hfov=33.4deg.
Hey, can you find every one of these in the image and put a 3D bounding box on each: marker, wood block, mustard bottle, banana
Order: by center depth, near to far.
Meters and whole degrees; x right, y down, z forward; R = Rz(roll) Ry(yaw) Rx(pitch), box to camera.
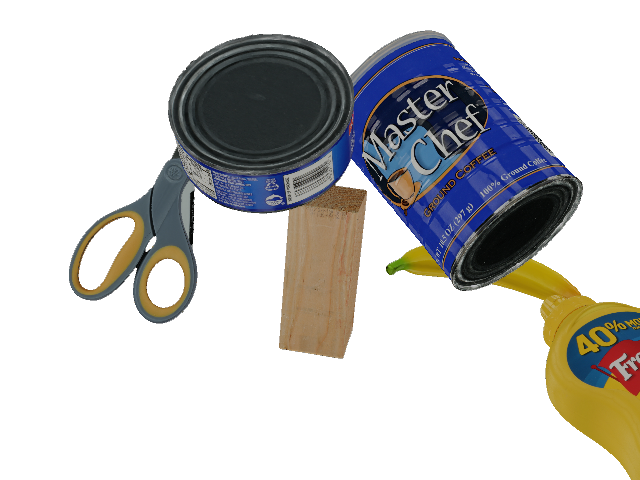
[{"bbox_3d":[0.188,0.086,0.620,0.096,0.058,0.192,-17,33,-16],"label":"mustard bottle"},{"bbox_3d":[-0.123,-0.033,0.962,0.020,0.121,0.020,5,40,-4],"label":"marker"},{"bbox_3d":[0.170,0.034,1.105,0.198,0.037,0.069,8,38,11],"label":"banana"},{"bbox_3d":[0.002,0.038,1.401,0.090,0.206,0.090,8,23,7],"label":"wood block"}]

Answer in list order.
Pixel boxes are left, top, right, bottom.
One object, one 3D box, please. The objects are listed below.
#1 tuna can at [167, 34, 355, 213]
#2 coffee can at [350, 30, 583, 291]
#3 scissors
[{"bbox_3d":[-0.026,-0.055,0.500,0.086,0.086,0.034,0,-35,4],"label":"tuna can"},{"bbox_3d":[0.086,-0.053,0.696,0.102,0.140,0.103,-29,-27,-16],"label":"coffee can"},{"bbox_3d":[-0.090,-0.028,0.738,0.096,0.202,0.016,42,-2,4],"label":"scissors"}]
